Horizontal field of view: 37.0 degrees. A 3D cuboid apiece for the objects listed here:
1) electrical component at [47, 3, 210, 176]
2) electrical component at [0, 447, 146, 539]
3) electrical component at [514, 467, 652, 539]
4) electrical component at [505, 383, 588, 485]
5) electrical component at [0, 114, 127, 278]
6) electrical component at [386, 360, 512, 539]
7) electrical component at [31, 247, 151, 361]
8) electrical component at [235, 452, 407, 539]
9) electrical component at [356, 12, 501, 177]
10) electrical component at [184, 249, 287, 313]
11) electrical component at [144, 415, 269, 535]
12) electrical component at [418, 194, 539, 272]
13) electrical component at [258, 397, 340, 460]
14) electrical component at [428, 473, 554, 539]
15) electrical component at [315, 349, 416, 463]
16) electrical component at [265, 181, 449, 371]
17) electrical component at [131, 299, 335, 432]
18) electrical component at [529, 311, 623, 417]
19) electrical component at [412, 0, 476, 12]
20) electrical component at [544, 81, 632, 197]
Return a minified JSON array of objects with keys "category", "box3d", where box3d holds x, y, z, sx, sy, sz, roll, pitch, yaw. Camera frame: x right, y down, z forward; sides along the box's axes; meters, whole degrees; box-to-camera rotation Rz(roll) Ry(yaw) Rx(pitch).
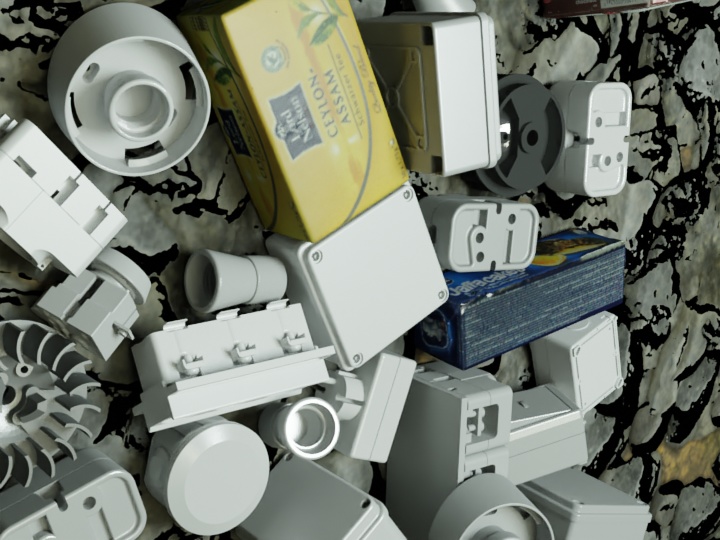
[{"category":"electrical component","box3d":[-0.144,-0.111,0.675,0.099,0.064,0.099,-12,122,-20]},{"category":"electrical component","box3d":[-0.195,0.159,0.692,0.095,0.059,0.053,-27,116,-30]},{"category":"electrical component","box3d":[0.184,0.218,0.967,0.109,0.109,0.056,11,96,-39]},{"category":"electrical component","box3d":[0.153,0.138,0.937,0.096,0.062,0.061,-16,111,-13]},{"category":"electrical component","box3d":[-0.197,-0.041,0.650,0.055,0.050,0.089,-51,126,-17]},{"category":"electrical component","box3d":[0.074,0.159,0.880,0.062,0.089,0.150,-7,105,-36]},{"category":"electrical component","box3d":[-0.166,0.019,0.686,0.055,0.066,0.048,-55,162,-24]},{"category":"electrical component","box3d":[-0.031,0.192,0.792,0.078,0.113,0.057,-47,127,-19]},{"category":"electrical component","box3d":[0.045,-0.129,0.779,0.056,0.109,0.108,-17,110,-31]},{"category":"electrical component","box3d":[-0.085,0.007,0.754,0.065,0.044,0.044,-1,101,-42]},{"category":"electrical component","box3d":[-0.109,0.141,0.760,0.080,0.051,0.080,-10,106,-36]},{"category":"electrical component","box3d":[0.089,-0.031,0.866,0.095,0.059,0.053,-3,102,-37]},{"category":"electrical component","box3d":[-0.048,0.115,0.791,0.044,0.065,0.044,3,84,-27]},{"category":"electrical component","box3d":[0.099,0.211,0.826,0.099,0.064,0.099,-5,104,-22]},{"category":"electrical component","box3d":[-0.009,0.098,0.829,0.076,0.047,0.083,17,90,-39]},{"category":"electrical component","box3d":[0.000,0.000,0.807,0.109,0.056,0.108,-35,120,-26]},{"category":"electrical component","box3d":[-0.091,0.064,0.743,0.121,0.079,0.063,-11,78,-36]},{"category":"electrical component","box3d":[0.194,0.083,0.978,0.062,0.061,0.096,-32,126,-28]},{"category":"electrical component","box3d":[0.052,-0.213,0.808,0.044,0.044,0.065,-48,120,-19]},{"category":"electrical component","box3d":[0.192,-0.114,0.926,0.054,0.059,0.095,-8,105,-36]}]
